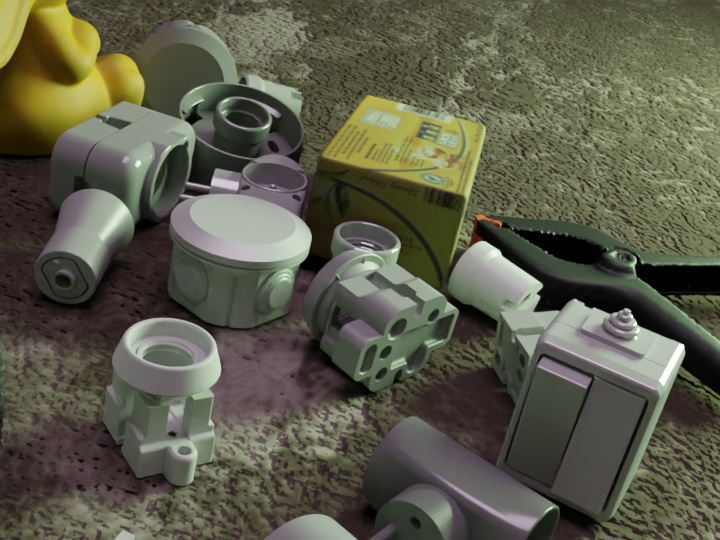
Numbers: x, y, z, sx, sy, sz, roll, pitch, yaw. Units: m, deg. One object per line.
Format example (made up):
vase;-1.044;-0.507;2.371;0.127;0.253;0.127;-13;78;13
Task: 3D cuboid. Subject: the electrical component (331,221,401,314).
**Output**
electrical component;0.000;0.000;0.640;0.040;0.046;0.040;10;28;-5

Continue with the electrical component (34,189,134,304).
electrical component;-0.156;-0.011;0.602;0.044;0.044;0.065;12;33;-2

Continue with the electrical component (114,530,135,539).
electrical component;-0.090;0.133;0.363;0.064;0.042;0.081;21;30;11

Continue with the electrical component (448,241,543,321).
electrical component;0.084;0.010;0.666;0.046;0.040;0.040;35;35;26

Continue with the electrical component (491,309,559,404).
electrical component;0.109;0.048;0.601;0.055;0.048;0.066;-4;31;-15

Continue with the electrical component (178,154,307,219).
electrical component;-0.076;-0.044;0.690;0.079;0.044;0.077;11;28;-4

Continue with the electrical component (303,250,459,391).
electrical component;0.006;0.025;0.587;0.078;0.058;0.057;-18;43;-43

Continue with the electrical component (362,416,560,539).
electrical component;0.033;0.107;0.461;0.077;0.043;0.079;30;32;28

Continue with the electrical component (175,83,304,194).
electrical component;-0.090;-0.088;0.770;0.099;0.064;0.099;13;41;-11

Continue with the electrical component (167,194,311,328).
electrical component;-0.071;-0.007;0.619;0.080;0.051;0.080;10;28;-6

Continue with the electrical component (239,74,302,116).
electrical component;-0.074;-0.133;0.862;0.046;0.040;0.040;8;28;-22

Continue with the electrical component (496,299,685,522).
electrical component;0.111;0.063;0.518;0.062;0.096;0.061;24;30;19

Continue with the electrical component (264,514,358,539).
electrical component;-0.013;0.124;0.400;0.055;0.055;0.047;-11;33;-38

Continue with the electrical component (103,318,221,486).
electrical component;-0.090;0.056;0.490;0.048;0.055;0.066;-7;34;-33

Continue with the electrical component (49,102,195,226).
electrical component;-0.148;-0.066;0.691;0.059;0.053;0.095;19;29;11

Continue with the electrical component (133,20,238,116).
electrical component;-0.135;-0.150;0.824;0.080;0.080;0.051;7;24;-12
